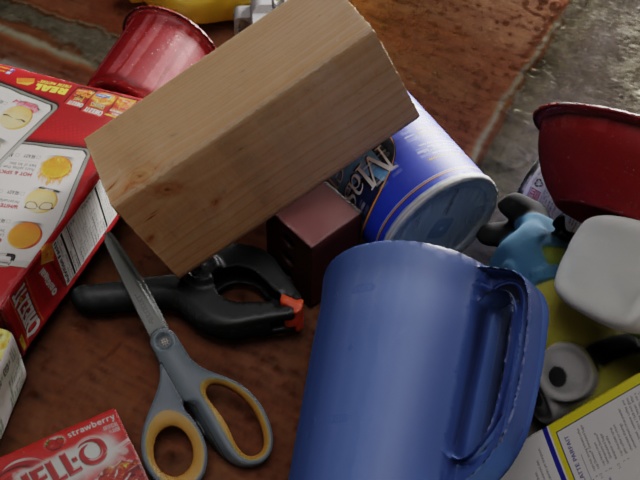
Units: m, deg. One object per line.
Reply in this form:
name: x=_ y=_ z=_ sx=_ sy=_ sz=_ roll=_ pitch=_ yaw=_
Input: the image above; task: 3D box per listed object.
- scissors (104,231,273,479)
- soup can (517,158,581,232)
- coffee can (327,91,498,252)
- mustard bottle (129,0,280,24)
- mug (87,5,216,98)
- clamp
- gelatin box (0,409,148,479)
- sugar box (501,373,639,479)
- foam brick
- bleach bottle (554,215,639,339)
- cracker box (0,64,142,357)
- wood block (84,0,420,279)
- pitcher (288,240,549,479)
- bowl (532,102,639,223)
scissors: x=-0.117 y=0.089 z=0.736 sx=0.096 sy=0.016 sz=0.202 roll=-40 pitch=75 yaw=-21
soup can: x=0.209 y=-0.020 z=0.826 sx=0.102 sy=0.068 sz=0.068 roll=36 pitch=59 yaw=23
coffee can: x=0.054 y=-0.055 z=0.823 sx=0.102 sy=0.103 sz=0.140 roll=-25 pitch=57 yaw=-20
mustard bottle: x=-0.101 y=-0.242 z=0.988 sx=0.191 sy=0.058 sz=0.096 roll=-1 pitch=57 yaw=-4
mug: x=-0.150 y=-0.132 z=0.891 sx=0.117 sy=0.093 sz=0.081 roll=0 pitch=50 yaw=37
clamp: x=-0.087 y=0.020 z=0.798 sx=0.171 sy=0.039 sz=0.120 roll=13 pitch=61 yaw=9
gelatin box: x=-0.159 y=0.160 z=0.691 sx=0.089 sy=0.030 sz=0.073 roll=-21 pitch=56 yaw=-19
sugar box: x=0.181 y=0.145 z=0.644 sx=0.048 sy=0.176 sz=0.093 roll=24 pitch=39 yaw=-41
foam brick: x=-0.005 y=0.001 z=0.793 sx=0.051 sy=0.078 sz=0.053 roll=-36 pitch=61 yaw=-25
bleach bottle: x=0.280 y=0.064 z=0.704 sx=0.250 sy=0.103 sz=0.068 roll=25 pitch=92 yaw=-22
cracker box: x=-0.242 y=-0.031 z=0.805 sx=0.164 sy=0.072 sz=0.213 roll=15 pitch=54 yaw=17
wood block: x=-0.048 y=-0.078 z=0.749 sx=0.206 sy=0.090 sz=0.091 roll=-34 pitch=45 yaw=2
pitcher: x=0.051 y=0.127 z=0.660 sx=0.145 sy=0.149 sz=0.242 roll=10 pitch=56 yaw=5
bowl: x=0.211 y=-0.034 z=0.719 sx=0.162 sy=0.162 sz=0.055 roll=22 pitch=86 yaw=14
